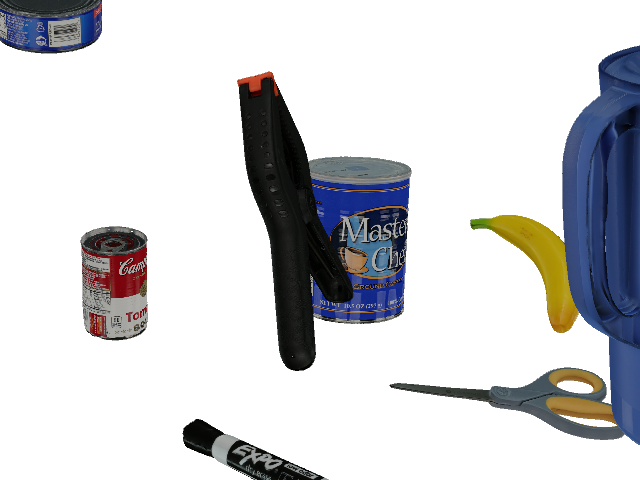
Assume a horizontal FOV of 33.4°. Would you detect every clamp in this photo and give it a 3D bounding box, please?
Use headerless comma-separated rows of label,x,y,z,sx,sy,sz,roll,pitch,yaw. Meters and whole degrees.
clamp,-0.020,-0.021,0.806,0.036,0.210,0.164,-12,5,14

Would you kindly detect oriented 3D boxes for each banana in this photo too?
banana,0.230,0.025,1.116,0.069,0.037,0.198,-30,38,-1

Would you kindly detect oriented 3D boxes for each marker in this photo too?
marker,-0.035,0.130,0.615,0.121,0.020,0.020,16,10,38

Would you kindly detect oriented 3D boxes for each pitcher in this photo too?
pitcher,0.223,0.009,0.633,0.149,0.243,0.144,2,22,16

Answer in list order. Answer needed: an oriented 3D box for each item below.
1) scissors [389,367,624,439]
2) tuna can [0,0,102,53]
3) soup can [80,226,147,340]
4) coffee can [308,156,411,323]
scissors,0.168,0.129,0.936,0.202,0.016,0.096,14,29,12
tuna can,-0.213,-0.178,0.830,0.086,0.034,0.086,5,35,-3
soup can,-0.215,0.045,1.118,0.068,0.102,0.068,3,23,-1
coffee can,0.033,-0.003,1.023,0.103,0.140,0.103,1,15,-1
